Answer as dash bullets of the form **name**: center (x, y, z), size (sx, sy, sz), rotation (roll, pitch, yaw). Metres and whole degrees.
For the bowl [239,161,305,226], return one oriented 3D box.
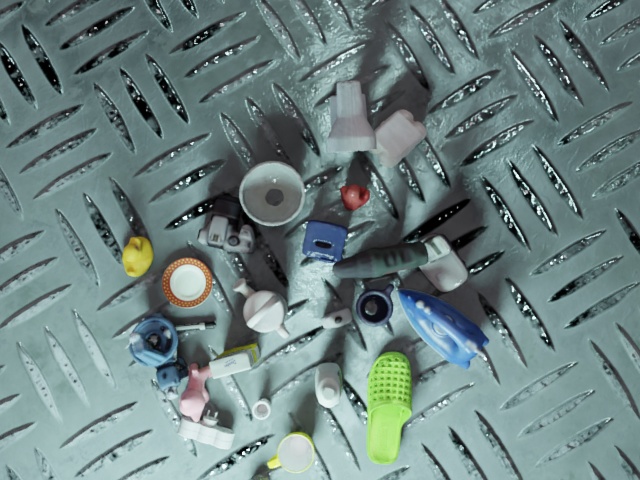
- **bowl**: center (-0.118, -0.114, 1.467), size (0.167, 0.075, 0.167), rotation (0, 84, 0)

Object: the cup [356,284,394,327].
- **cup**: center (0.141, 0.158, 1.428), size (0.091, 0.095, 0.118), rotation (38, 86, 4)

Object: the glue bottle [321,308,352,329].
- **glue bottle**: center (0.041, 0.192, 1.386), size (0.078, 0.173, 0.037), rotation (-20, 84, -1)

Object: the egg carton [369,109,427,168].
- **egg carton**: center (0.195, -0.264, 1.483), size (0.150, 0.069, 0.107), rotation (-45, 86, -4)

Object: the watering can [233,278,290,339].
- **watering can**: center (-0.140, 0.168, 1.379), size (0.173, 0.194, 0.101), rotation (25, 85, 3)

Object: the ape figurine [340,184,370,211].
- **ape figurine**: center (0.087, -0.116, 1.457), size (0.078, 0.092, 0.076), rotation (31, 85, 4)

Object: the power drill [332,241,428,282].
- **power drill**: center (0.140, 0.057, 1.381), size (0.229, 0.208, 0.075), rotation (-13, 84, -1)

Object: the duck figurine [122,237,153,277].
- **duck figurine**: center (-0.470, 0.040, 1.447), size (0.077, 0.086, 0.105), rotation (10, 84, 2)

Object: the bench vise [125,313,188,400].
- **bench vise**: center (-0.378, 0.271, 1.357), size (0.121, 0.220, 0.207), rotation (-38, 85, -3)

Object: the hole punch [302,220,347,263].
- **hole punch**: center (0.013, 0.005, 1.446), size (0.108, 0.091, 0.101), rotation (12, 84, 2)

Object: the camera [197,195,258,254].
- **camera**: center (-0.227, -0.041, 1.447), size (0.143, 0.101, 0.137), rotation (11, 84, 2)

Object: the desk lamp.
- **desk lamp**: center (0.072, -0.293, 1.414), size (0.118, 0.213, 0.203), rotation (-4, 84, 0)

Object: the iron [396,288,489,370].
- **iron**: center (0.295, 0.204, 1.400), size (0.258, 0.141, 0.119), rotation (39, 86, 4)

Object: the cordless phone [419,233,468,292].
- **cordless phone**: center (0.302, 0.051, 1.393), size (0.094, 0.185, 0.147), rotation (-40, 85, -3)

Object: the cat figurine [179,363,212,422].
- **cat figurine**: center (-0.308, 0.372, 1.397), size (0.067, 0.118, 0.128), rotation (5, 84, 1)
